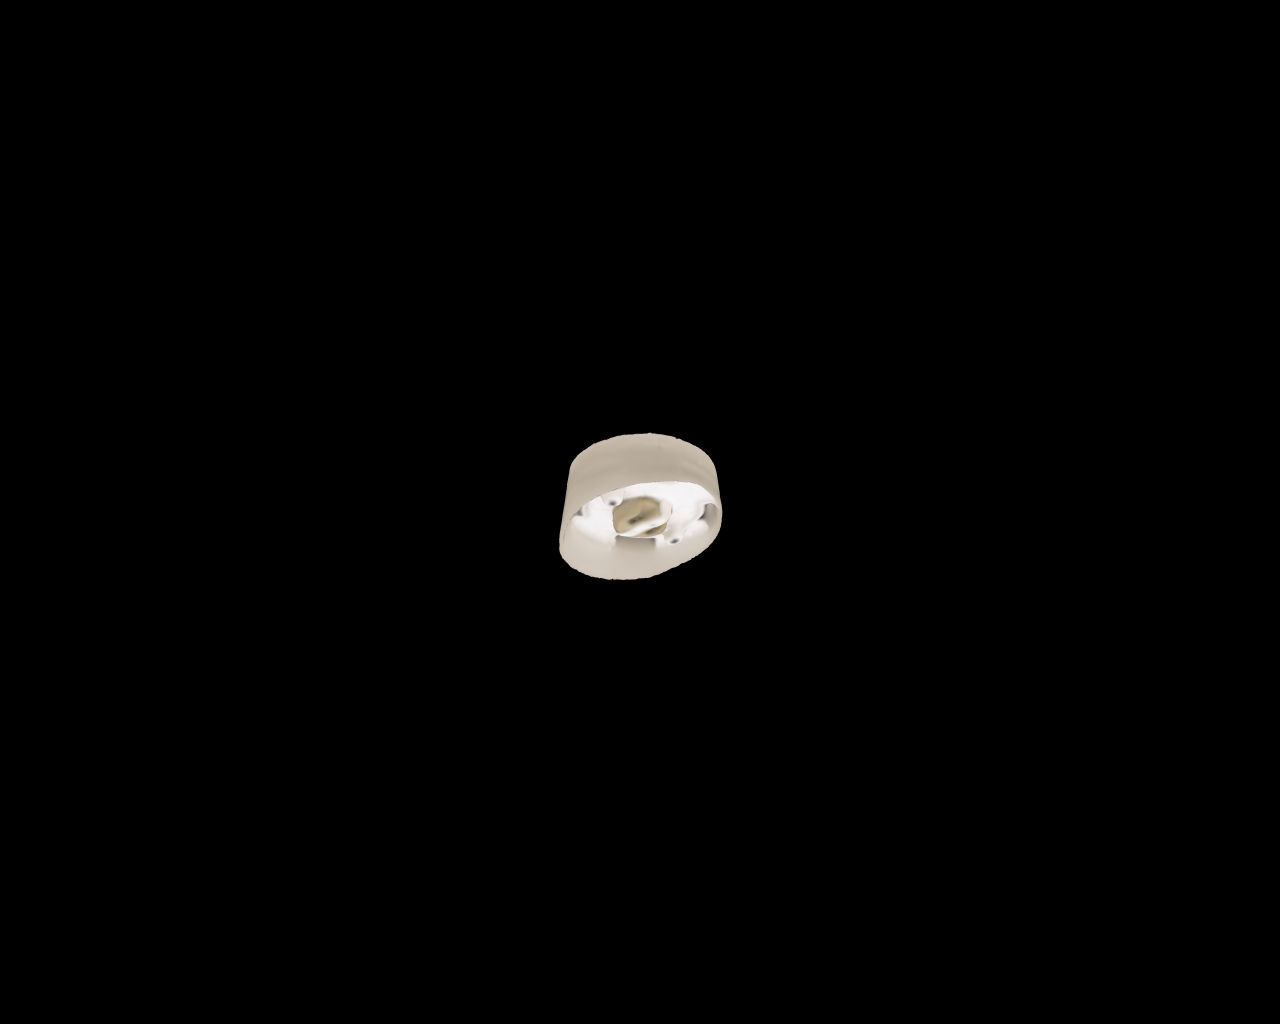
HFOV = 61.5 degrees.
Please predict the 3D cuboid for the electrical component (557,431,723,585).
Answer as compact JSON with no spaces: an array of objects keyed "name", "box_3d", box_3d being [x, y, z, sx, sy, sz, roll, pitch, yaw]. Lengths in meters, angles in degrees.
[{"name":"electrical component","box_3d":[0.001,-0.003,0.650,0.099,0.064,0.099,0,-29,0]}]
